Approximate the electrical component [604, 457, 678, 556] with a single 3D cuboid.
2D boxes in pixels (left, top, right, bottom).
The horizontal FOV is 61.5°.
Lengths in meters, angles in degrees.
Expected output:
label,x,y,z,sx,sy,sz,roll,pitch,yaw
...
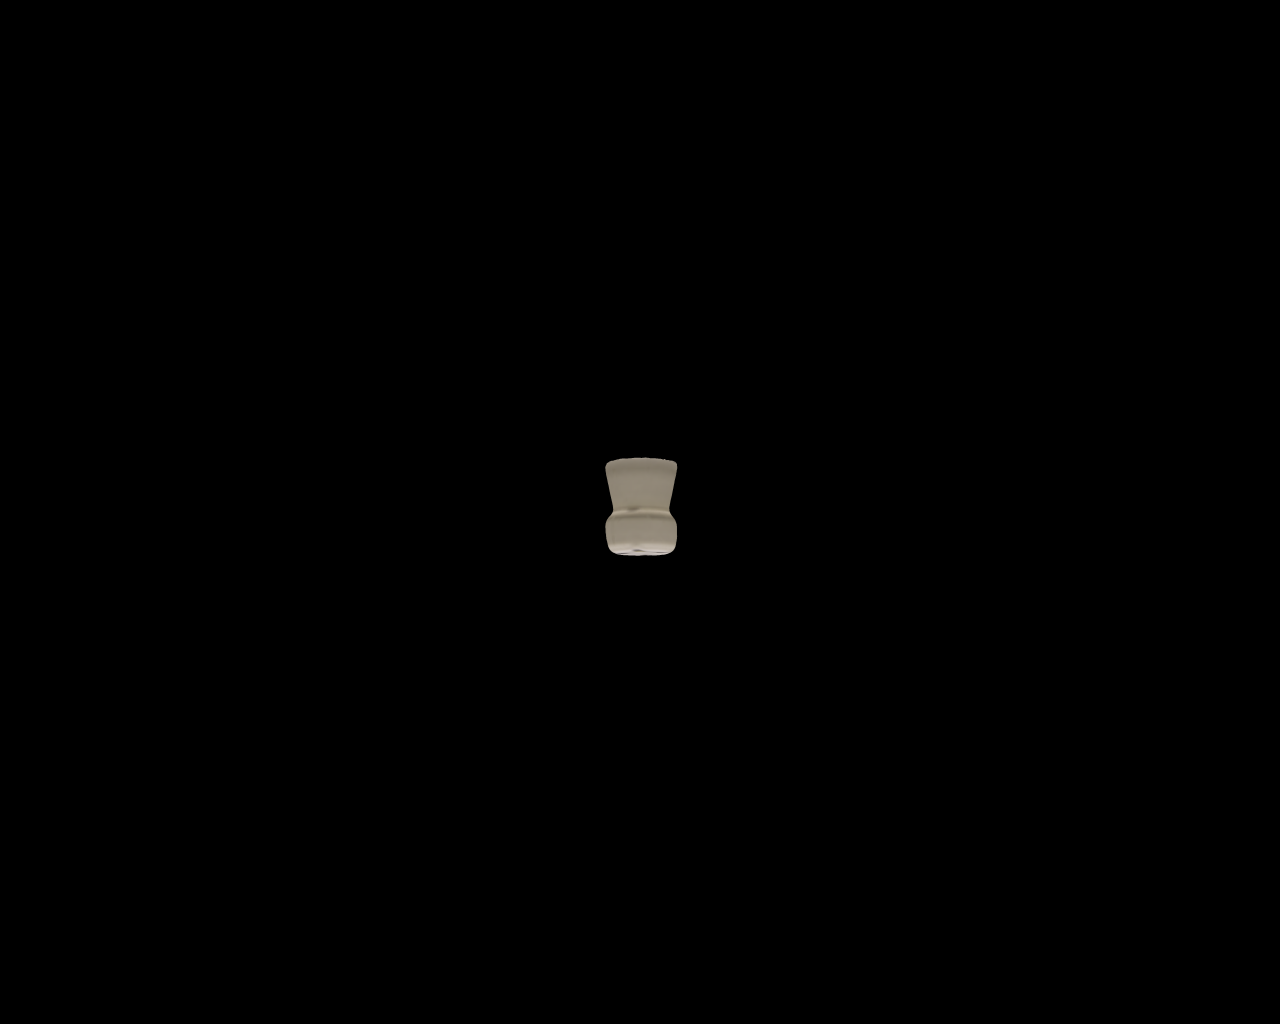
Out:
label,x,y,z,sx,sy,sz,roll,pitch,yaw
electrical component,0.001,-0.003,0.650,0.045,0.055,0.045,0,-7,0
